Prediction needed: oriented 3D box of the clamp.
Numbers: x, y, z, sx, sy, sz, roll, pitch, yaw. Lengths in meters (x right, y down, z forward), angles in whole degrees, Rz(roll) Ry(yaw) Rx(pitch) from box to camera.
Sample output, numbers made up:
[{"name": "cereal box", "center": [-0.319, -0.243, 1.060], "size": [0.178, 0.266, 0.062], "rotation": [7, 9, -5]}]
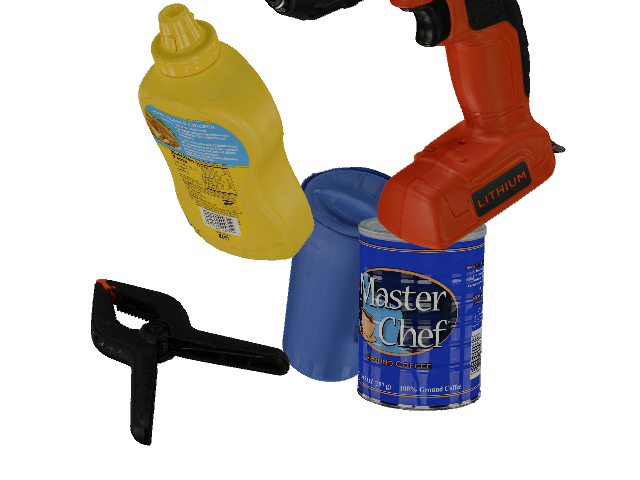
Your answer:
[{"name": "clamp", "center": [-0.141, 0.095, 0.999], "size": [0.164, 0.036, 0.210], "rotation": [-18, 40, -30]}]

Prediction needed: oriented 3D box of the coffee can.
[{"name": "coffee can", "center": [0.081, 0.055, 0.867], "size": [0.103, 0.140, 0.103], "rotation": [0, 10, 0]}]

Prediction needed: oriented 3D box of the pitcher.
[{"name": "pitcher", "center": [0.030, 0.051, 1.222], "size": [0.145, 0.243, 0.149], "rotation": [14, 38, 4]}]

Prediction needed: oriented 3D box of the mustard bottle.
[{"name": "mustard bottle", "center": [-0.067, -0.070, 0.690], "size": [0.096, 0.058, 0.191], "rotation": [19, -33, 29]}]

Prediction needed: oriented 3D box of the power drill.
[{"name": "power drill", "center": [0.057, -0.092, 0.527], "size": [0.184, 0.187, 0.057], "rotation": [-31, 40, -28]}]
